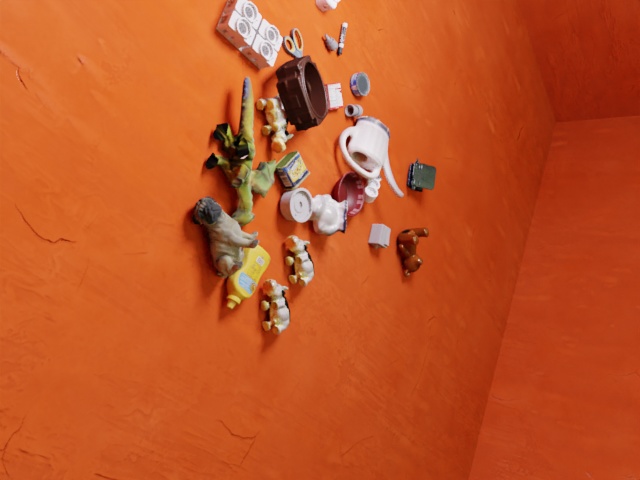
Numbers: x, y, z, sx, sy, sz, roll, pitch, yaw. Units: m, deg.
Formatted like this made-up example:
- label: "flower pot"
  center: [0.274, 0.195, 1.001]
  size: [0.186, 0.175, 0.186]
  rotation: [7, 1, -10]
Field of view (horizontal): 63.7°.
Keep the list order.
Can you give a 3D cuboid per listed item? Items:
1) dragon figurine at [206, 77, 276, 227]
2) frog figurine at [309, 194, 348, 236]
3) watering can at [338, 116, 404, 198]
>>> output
- label: "dragon figurine"
  center: [-0.198, -0.230, 1.474]
  size: [0.240, 0.122, 0.414]
  rotation: [38, 64, -64]
- label: "frog figurine"
  center: [0.005, -0.087, 1.723]
  size: [0.159, 0.123, 0.137]
  rotation: [11, 92, -14]
- label: "watering can"
  center: [0.206, -0.315, 1.904]
  size: [0.344, 0.103, 0.228]
  rotation: [32, 64, -31]
